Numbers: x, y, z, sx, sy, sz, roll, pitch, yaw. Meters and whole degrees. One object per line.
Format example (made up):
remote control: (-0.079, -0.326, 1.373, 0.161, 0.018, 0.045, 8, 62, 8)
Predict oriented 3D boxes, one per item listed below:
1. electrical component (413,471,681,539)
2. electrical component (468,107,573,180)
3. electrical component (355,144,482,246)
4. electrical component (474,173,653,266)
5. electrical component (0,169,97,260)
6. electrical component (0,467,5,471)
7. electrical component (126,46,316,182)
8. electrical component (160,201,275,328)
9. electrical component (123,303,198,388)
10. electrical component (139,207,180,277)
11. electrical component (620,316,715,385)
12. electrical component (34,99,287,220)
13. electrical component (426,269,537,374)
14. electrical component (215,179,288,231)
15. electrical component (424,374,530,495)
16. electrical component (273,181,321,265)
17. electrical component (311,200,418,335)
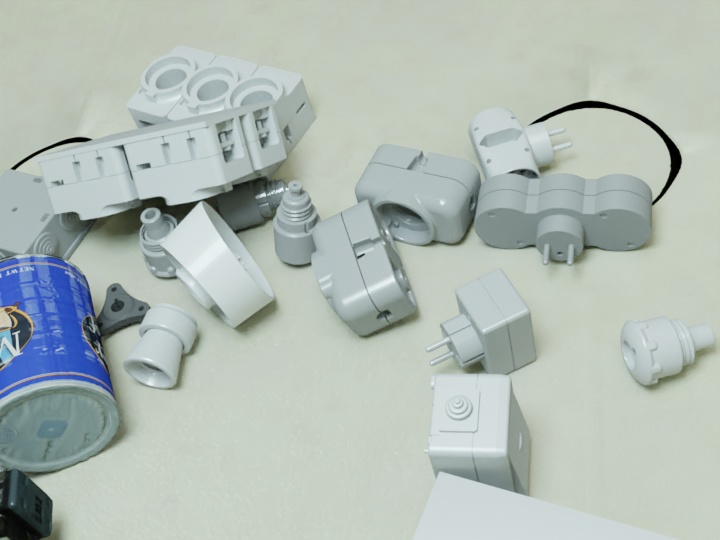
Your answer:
electrical component: (0.122, 0.208, 0.665, 0.186, 0.060, 0.105, 12, 57, 23)
electrical component: (0.140, -0.102, 0.915, 0.079, 0.043, 0.077, -16, 50, 2)
electrical component: (0.047, -0.061, 0.900, 0.095, 0.053, 0.059, 15, 58, 24)
electrical component: (0.159, -0.033, 0.849, 0.138, 0.052, 0.073, 1, 53, 16)
electrical component: (-0.304, -0.040, 0.978, 0.100, 0.048, 0.099, 15, 57, 24)
electrical component: (-0.335, 0.135, 0.848, 0.100, 0.048, 0.099, -28, 51, -8)
electrical component: (-0.132, -0.153, 1.013, 0.150, 0.061, 0.089, 18, 59, 26)
electrical component: (-0.113, -0.004, 0.871, 0.064, 0.099, 0.099, -42, 54, -11)
electrical component: (-0.159, 0.061, 0.864, 0.045, 0.045, 0.055, 6, 54, 19)
electrical component: (-0.170, -0.027, 0.924, 0.048, 0.062, 0.048, -7, 51, 9)
electrical component: (0.222, 0.054, 0.772, 0.062, 0.048, 0.048, -14, 50, -5)
electrical component: (-0.169, -0.093, 0.925, 0.186, 0.060, 0.105, -7, 14, 30)
electrical component: (0.084, 0.049, 0.796, 0.077, 0.065, 0.047, -25, 51, -6)
electrical component: (-0.091, -0.061, 0.945, 0.078, 0.040, 0.040, -17, 50, 1)
electrical component: (0.081, 0.112, 0.727, 0.061, 0.096, 0.061, -1, 53, 13)
electrical component: (-0.053, -0.040, 0.898, 0.040, 0.078, 0.040, 0, 43, 0)
electrical component: (0.000, 0.000, 0.855, 0.059, 0.053, 0.095, -25, 57, 10)
